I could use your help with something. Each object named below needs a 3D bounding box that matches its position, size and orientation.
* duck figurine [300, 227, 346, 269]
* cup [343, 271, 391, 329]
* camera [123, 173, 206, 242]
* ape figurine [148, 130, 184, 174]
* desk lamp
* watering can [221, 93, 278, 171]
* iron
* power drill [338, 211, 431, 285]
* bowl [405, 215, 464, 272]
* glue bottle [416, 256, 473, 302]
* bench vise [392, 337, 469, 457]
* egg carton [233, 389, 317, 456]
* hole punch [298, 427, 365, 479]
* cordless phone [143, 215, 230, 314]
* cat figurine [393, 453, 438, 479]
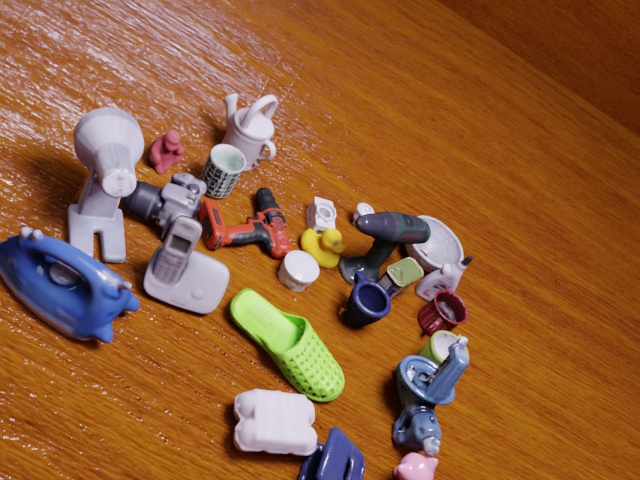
[{"bbox_3d":[0.012,0.005,1.290,0.104,0.086,0.078,39,43,3],"label":"duck figurine"},{"bbox_3d":[0.085,0.135,1.219,0.092,0.095,0.117,-3,55,-35],"label":"cup"},{"bbox_3d":[-0.309,-0.083,1.145,0.137,0.100,0.143,23,44,-14],"label":"camera"},{"bbox_3d":[-0.329,-0.199,1.239,0.078,0.092,0.076,-2,55,-34],"label":"ape figurine"},{"bbox_3d":[-0.381,-0.100,1.029,0.118,0.213,0.203,3,52,-31],"label":"desk lamp"},{"bbox_3d":[-0.164,-0.265,1.328,0.173,0.194,0.101,32,43,-5],"label":"watering can"},{"bbox_3d":[-0.418,0.050,0.929,0.258,0.141,0.119,33,43,-4],"label":"iron"},{"bbox_3d":[0.129,0.013,1.270,0.230,0.208,0.075,-6,57,-36],"label":"power drill"},{"bbox_3d":[0.276,0.024,1.455,0.168,0.074,0.167,18,46,-19],"label":"bowl"},{"bbox_3d":[0.301,0.088,1.343,0.078,0.173,0.037,26,44,-11],"label":"glue bottle"},{"bbox_3d":[0.225,0.292,1.083,0.122,0.219,0.207,5,51,-30],"label":"bench vise"},{"bbox_3d":[-0.076,0.313,0.978,0.151,0.069,0.107,13,48,-24],"label":"egg carton"},{"bbox_3d":[0.030,0.387,0.967,0.101,0.091,0.109,31,43,-6],"label":"hole punch"},{"bbox_3d":[-0.226,0.042,1.029,0.148,0.185,0.094,21,45,-16],"label":"cordless phone"},{"bbox_3d":[0.181,0.426,1.013,0.128,0.117,0.067,34,43,-4],"label":"cat figurine"}]
